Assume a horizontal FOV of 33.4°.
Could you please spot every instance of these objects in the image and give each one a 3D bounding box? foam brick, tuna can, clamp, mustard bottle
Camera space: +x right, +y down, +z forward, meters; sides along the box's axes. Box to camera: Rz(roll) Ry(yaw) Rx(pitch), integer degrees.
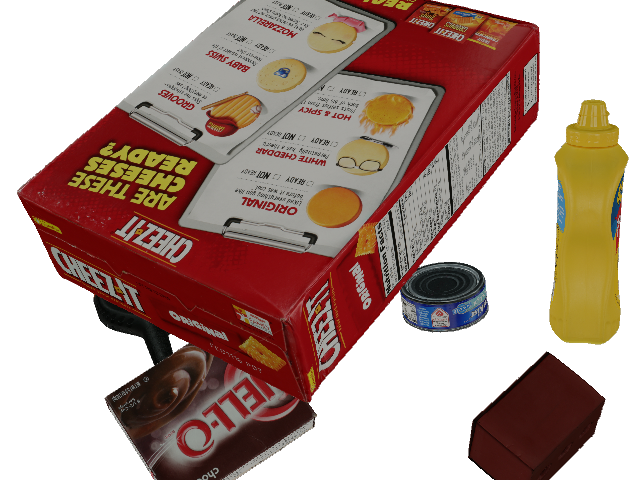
[{"bbox_3d":[0.143,0.125,0.711,0.078,0.053,0.051,-38,58,-24],"label":"foam brick"},{"bbox_3d":[0.122,0.055,1.055,0.086,0.034,0.086,-8,26,4],"label":"tuna can"},{"bbox_3d":[-0.179,0.090,1.158,0.210,0.036,0.164,18,20,27],"label":"clamp"},{"bbox_3d":[0.219,-0.019,0.872,0.058,0.192,0.096,3,18,16],"label":"mustard bottle"}]

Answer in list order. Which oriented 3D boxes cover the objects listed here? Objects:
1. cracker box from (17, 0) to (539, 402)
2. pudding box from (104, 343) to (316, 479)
[{"bbox_3d":[-0.013,-0.042,0.533,0.164,0.072,0.213,22,56,30],"label":"cracker box"},{"bbox_3d":[-0.072,0.115,0.715,0.113,0.090,0.039,-33,-20,-13],"label":"pudding box"}]
